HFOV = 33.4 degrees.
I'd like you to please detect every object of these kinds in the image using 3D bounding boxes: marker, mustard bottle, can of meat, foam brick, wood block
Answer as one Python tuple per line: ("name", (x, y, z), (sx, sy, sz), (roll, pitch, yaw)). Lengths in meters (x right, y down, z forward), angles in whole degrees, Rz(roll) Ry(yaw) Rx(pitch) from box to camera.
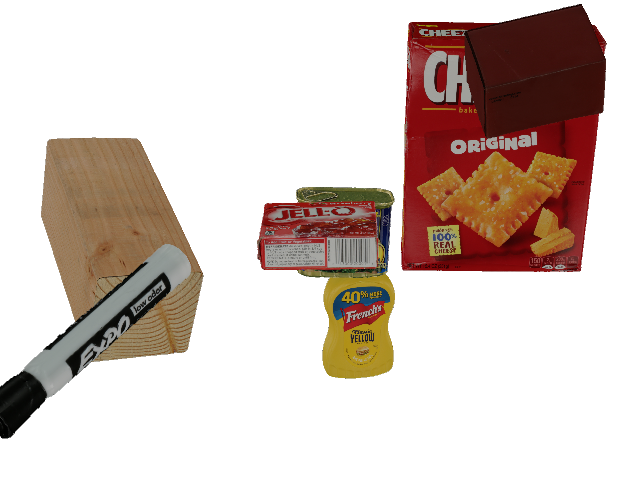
("marker", (-0.101, 0.042, 0.461), (0.020, 0.020, 0.121), (0, 33, 42))
("mustard bottle", (0.052, 0.090, 1.443), (0.096, 0.192, 0.058), (-3, 21, -9))
("can of meat", (0.024, -0.008, 1.121), (0.102, 0.084, 0.057), (1, 19, -3))
("foam brick", (0.135, -0.107, 0.677), (0.078, 0.051, 0.053), (-12, -34, 2))
("wood block", (-0.181, 0.001, 0.945), (0.090, 0.091, 0.206), (-3, 38, -26))

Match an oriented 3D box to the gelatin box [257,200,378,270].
("gelatin box", (-0.001, -0.005, 0.813), (0.089, 0.030, 0.073), (-1, 22, 2))

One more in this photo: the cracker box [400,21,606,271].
("cracker box", (0.155, -0.079, 0.938), (0.164, 0.214, 0.072), (1, 24, 3))
